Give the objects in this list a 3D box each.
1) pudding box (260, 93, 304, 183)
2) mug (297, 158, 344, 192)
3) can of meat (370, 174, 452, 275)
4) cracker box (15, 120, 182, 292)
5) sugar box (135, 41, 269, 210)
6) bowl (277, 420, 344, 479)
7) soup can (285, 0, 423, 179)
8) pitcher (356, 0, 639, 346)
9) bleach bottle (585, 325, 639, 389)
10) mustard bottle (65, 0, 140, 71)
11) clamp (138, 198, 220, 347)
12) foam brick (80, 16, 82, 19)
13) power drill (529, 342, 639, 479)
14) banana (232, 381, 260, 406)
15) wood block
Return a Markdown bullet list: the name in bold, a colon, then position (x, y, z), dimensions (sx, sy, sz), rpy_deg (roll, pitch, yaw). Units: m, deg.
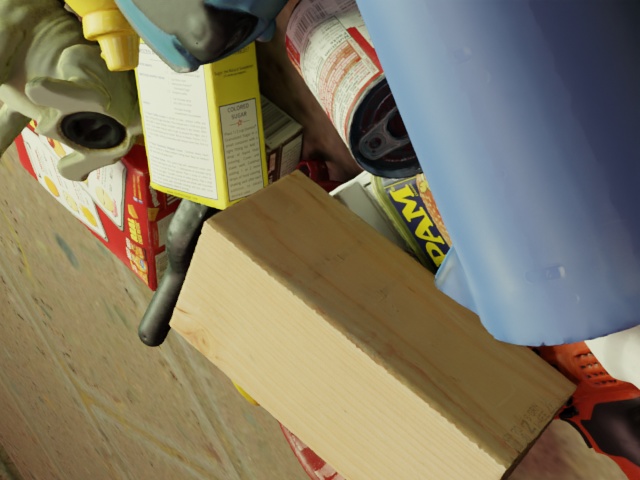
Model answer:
- **pudding box**: position (-0.065, -0.076, 0.792), dimensions (0.114, 0.039, 0.090), rpy_deg (42, 150, 24)
- **mug**: position (-0.005, 0.001, 0.749), dimensions (0.082, 0.093, 0.117), rpy_deg (150, 114, -68)
- **can of meat**: position (0.090, -0.020, 0.597), dimensions (0.102, 0.057, 0.084), rpy_deg (57, 150, -9)
- **cracker box**: position (-0.194, -0.080, 0.955), dimensions (0.214, 0.072, 0.164), rpy_deg (41, 150, 25)
- **sugar box**: position (-0.083, -0.115, 0.712), dimensions (0.093, 0.048, 0.176), rpy_deg (17, 116, 45)
- **bowl**: position (0.005, 0.123, 0.846), dimensions (0.162, 0.055, 0.162), rpy_deg (54, 156, 37)
- **soup can**: position (0.028, -0.088, 0.560), dimensions (0.102, 0.068, 0.068), rpy_deg (-119, 14, -46)
- **pitcher**: position (0.094, -0.091, 0.445), dimensions (0.243, 0.149, 0.145), rpy_deg (64, 167, -14)
- **bleach bottle**: position (0.210, 0.053, 0.469), dimensions (0.251, 0.102, 0.068), rpy_deg (34, 157, 46)
- **mustard bottle**: position (-0.131, -0.198, 0.637), dimensions (0.096, 0.058, 0.191), rpy_deg (-152, 54, -83)
- **clamp**: position (-0.098, 0.003, 0.899), dimensions (0.039, 0.120, 0.172), rpy_deg (30, 127, 7)
- **foam brick**: position (-0.144, -0.186, 0.767), dimensions (0.051, 0.053, 0.078), rpy_deg (49, 154, 7)
- **power drill**: position (0.172, 0.129, 0.642), dimensions (0.187, 0.057, 0.185), rpy_deg (54, 155, -4)
- **banana**: position (-0.071, 0.098, 1.010), dimensions (0.070, 0.037, 0.198), rpy_deg (45, 152, 18)
- **wood block**: position (0.026, 0.065, 0.608), dimensions (0.206, 0.090, 0.091), rpy_deg (38, 132, 17)
